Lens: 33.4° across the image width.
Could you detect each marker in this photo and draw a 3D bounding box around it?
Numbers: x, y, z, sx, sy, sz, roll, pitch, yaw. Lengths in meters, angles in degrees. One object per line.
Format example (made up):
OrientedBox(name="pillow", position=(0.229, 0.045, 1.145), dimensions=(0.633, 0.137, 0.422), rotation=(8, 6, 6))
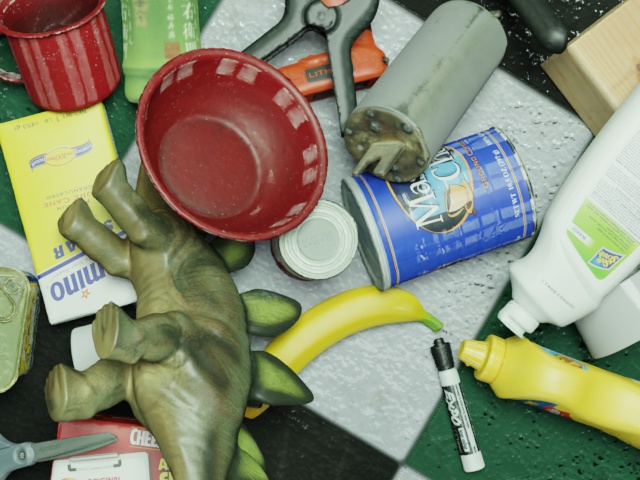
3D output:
OrientedBox(name="marker", position=(0.122, 0.146, 0.953), dimensions=(0.020, 0.020, 0.121), rotation=(-16, 90, -6))

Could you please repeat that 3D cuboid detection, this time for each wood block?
OrientedBox(name="wood block", position=(0.303, -0.108, 0.944), dimensions=(0.091, 0.090, 0.206), rotation=(-38, 92, -4))

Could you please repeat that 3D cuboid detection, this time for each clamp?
OrientedBox(name="clamp", position=(-0.010, -0.181, 0.888), dimensions=(0.120, 0.039, 0.171), rotation=(14, 89, -5))
OrientedBox(name="clamp", position=(0.171, -0.254, 0.941), dimensions=(0.210, 0.036, 0.164), rotation=(40, 51, 19))

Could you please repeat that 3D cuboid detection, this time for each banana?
OrientedBox(name="banana", position=(0.010, 0.088, 0.937), dimensions=(0.197, 0.037, 0.069), rotation=(-24, 90, -5))

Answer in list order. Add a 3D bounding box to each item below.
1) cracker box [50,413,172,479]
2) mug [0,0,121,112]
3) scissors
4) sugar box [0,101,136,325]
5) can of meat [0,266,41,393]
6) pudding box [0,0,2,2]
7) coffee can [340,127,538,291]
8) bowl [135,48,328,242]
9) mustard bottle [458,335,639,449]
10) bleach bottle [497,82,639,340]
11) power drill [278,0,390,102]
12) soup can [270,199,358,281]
OrientedBox(name="cracker box", position=(-0.150, 0.261, 0.900), dimensions=(0.164, 0.072, 0.214), rotation=(8, 86, -6))
OrientedBox(name="mug", position=(-0.226, -0.159, 0.890), dimensions=(0.117, 0.093, 0.081), rotation=(-9, 133, 0))
OrientedBox(name="scissors", position=(-0.253, 0.161, 0.876), dimensions=(0.202, 0.016, 0.096), rotation=(-32, 74, 25))
OrientedBox(name="sugar box", position=(-0.208, -0.024, 0.918), dimensions=(0.093, 0.048, 0.176), rotation=(-16, 88, -6))
OrientedBox(name="can of meat", position=(-0.268, 0.072, 0.889), dimensions=(0.057, 0.084, 0.102), rotation=(8, 87, -5))
OrientedBox(name="pudding box", position=(-0.280, -0.243, 0.923), dimensions=(0.090, 0.039, 0.113), rotation=(-33, 91, -6))
OrientedBox(name="coffee can", position=(0.100, -0.027, 0.916), dimensions=(0.140, 0.103, 0.103), rotation=(-19, 90, -6))
OrientedBox(name="bowl", position=(-0.077, -0.068, 0.843), dimensions=(0.161, 0.055, 0.162), rotation=(10, 67, -26))
OrientedBox(name="mustard bottle", position=(0.211, 0.126, 0.923), dimensions=(0.191, 0.096, 0.058), rotation=(21, 88, -4))
OrientedBox(name="bleach bottle", position=(0.232, -0.027, 0.870), dimensions=(0.102, 0.068, 0.251), rotation=(41, 96, 3))
OrientedBox(name="power drill", position=(-0.025, -0.215, 0.935), dimensions=(0.184, 0.057, 0.187), rotation=(-13, 90, -2))
OrientedBox(name="soup can", position=(-0.006, 0.001, 0.906), dimensions=(0.068, 0.102, 0.068), rotation=(0, 88, -6))
